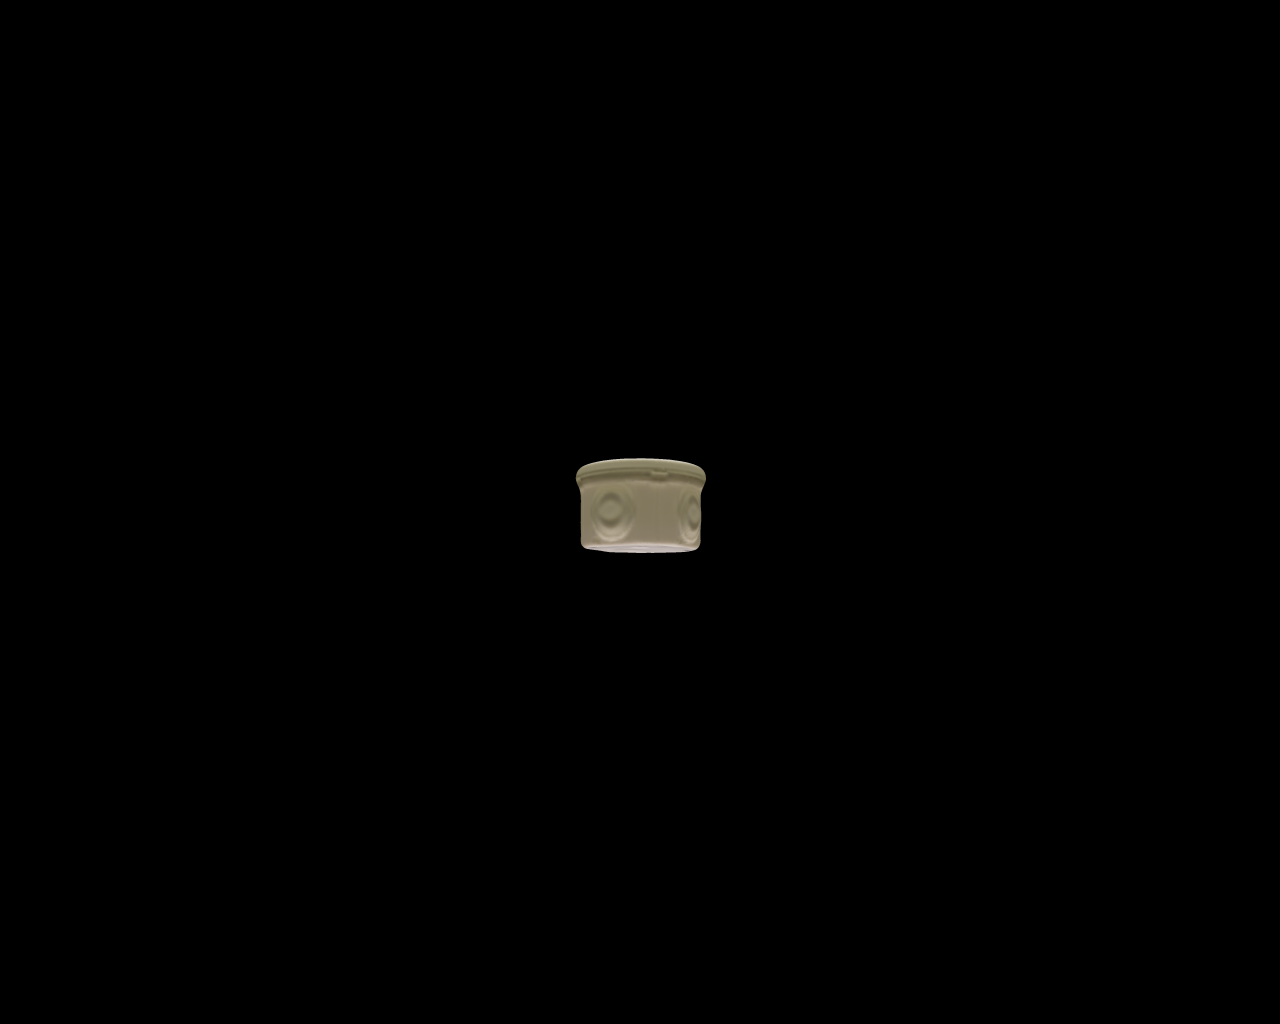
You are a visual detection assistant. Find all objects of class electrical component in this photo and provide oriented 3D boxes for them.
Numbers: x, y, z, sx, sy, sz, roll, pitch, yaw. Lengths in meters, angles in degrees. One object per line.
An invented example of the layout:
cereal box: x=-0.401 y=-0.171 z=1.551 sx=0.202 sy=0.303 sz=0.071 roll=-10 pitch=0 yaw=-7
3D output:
electrical component: x=0.001 y=-0.003 z=0.650 sx=0.080 sy=0.051 sz=0.080 roll=0 pitch=-6 yaw=0
